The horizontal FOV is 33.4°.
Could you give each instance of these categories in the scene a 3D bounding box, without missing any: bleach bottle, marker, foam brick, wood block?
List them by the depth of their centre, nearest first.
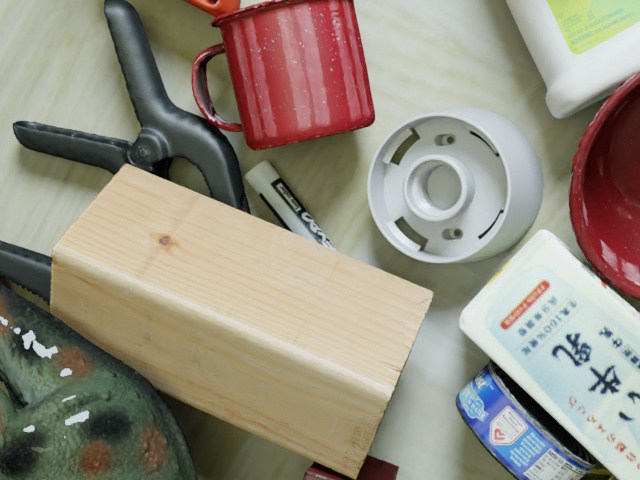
[{"bbox_3d":[0.126,-0.204,0.624,0.102,0.068,0.251,-27,86,5],"label":"bleach bottle"},{"bbox_3d":[-0.049,0.047,0.643,0.206,0.090,0.090,23,135,8],"label":"wood block"},{"bbox_3d":[0.015,0.166,0.663,0.053,0.078,0.051,17,95,9],"label":"foam brick"},{"bbox_3d":[-0.004,0.001,0.686,0.020,0.020,0.121,-39,86,11],"label":"marker"}]

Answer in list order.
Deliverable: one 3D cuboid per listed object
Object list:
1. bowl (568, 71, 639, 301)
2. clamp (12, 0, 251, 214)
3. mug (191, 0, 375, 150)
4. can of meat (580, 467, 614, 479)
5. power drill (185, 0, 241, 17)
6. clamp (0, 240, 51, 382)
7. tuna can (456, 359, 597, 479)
[{"bbox_3d":[0.215,-0.043,0.605,0.162,0.055,0.162,0,116,-1],"label":"bowl"},{"bbox_3d":[-0.106,-0.070,0.688,0.171,0.039,0.120,34,114,2],"label":"clamp"},{"bbox_3d":[-0.024,-0.099,0.650,0.117,0.093,0.081,-10,96,17],"label":"mug"},{"bbox_3d":[0.153,0.200,0.635,0.102,0.057,0.084,-34,90,-18],"label":"can of meat"},{"bbox_3d":[-0.048,-0.235,0.661,0.184,0.057,0.188,27,95,12],"label":"power drill"},{"bbox_3d":[-0.159,0.078,0.712,0.165,0.036,0.210,-33,90,11],"label":"clamp"},{"bbox_3d":[0.122,0.112,0.634,0.086,0.086,0.034,44,102,5],"label":"tuna can"}]
